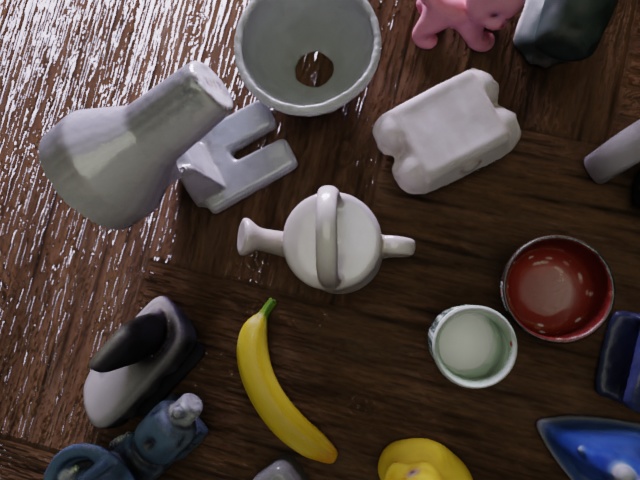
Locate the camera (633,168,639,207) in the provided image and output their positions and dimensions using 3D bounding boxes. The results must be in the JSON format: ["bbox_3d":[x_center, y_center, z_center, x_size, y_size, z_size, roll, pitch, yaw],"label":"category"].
[{"bbox_3d":[0.412,-0.065,0.592,0.136,0.101,0.143,15,85,8],"label":"camera"}]

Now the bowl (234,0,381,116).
[{"bbox_3d":[-0.012,-0.215,0.668,0.167,0.075,0.167,-1,83,6],"label":"bowl"}]

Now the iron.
[{"bbox_3d":[0.342,0.250,0.542,0.258,0.141,0.119,26,87,9],"label":"iron"}]

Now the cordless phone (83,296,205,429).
[{"bbox_3d":[-0.209,0.131,0.593,0.094,0.185,0.147,38,89,9],"label":"cordless phone"}]

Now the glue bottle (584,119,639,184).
[{"bbox_3d":[0.326,-0.104,0.569,0.078,0.173,0.037,-31,81,2],"label":"glue bottle"}]

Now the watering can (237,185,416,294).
[{"bbox_3d":[0.005,0.004,0.580,0.173,0.194,0.101,-19,81,4],"label":"watering can"}]

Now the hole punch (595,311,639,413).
[{"bbox_3d":[0.351,0.126,0.581,0.101,0.091,0.109,14,85,8],"label":"hole punch"}]

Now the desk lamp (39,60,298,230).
[{"bbox_3d":[-0.147,-0.097,0.599,0.203,0.213,0.118,-30,81,2],"label":"desk lamp"}]

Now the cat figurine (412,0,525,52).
[{"bbox_3d":[0.169,-0.264,0.633,0.127,0.118,0.067,3,84,7],"label":"cat figurine"}]

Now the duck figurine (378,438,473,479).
[{"bbox_3d":[0.111,0.254,0.595,0.104,0.086,0.077,19,86,8],"label":"duck figurine"}]

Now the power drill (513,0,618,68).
[{"bbox_3d":[0.264,-0.276,0.578,0.075,0.208,0.230,17,86,8],"label":"power drill"}]

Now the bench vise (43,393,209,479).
[{"bbox_3d":[-0.216,0.231,0.565,0.121,0.220,0.207,27,87,9],"label":"bench vise"}]

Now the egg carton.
[{"bbox_3d":[0.142,-0.120,0.643,0.150,0.069,0.107,-28,81,2],"label":"egg carton"}]
